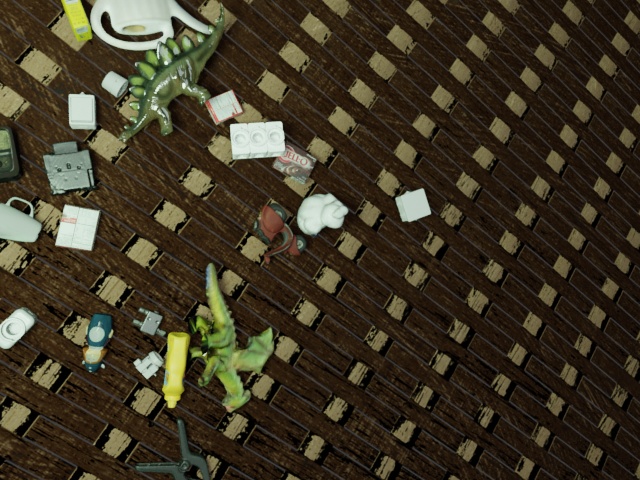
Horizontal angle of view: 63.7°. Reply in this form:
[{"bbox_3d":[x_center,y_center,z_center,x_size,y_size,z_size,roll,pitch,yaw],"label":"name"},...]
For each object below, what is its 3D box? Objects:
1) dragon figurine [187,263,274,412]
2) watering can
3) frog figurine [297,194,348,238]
[{"bbox_3d":[-0.240,0.282,1.456,0.242,0.122,0.412,12,84,-36],"label":"dragon figurine"},{"bbox_3d":[-0.457,-0.643,1.427,0.350,0.104,0.223,-15,95,-25],"label":"watering can"},{"bbox_3d":[0.005,-0.077,1.520,0.139,0.159,0.122,-44,101,-16],"label":"frog figurine"}]
